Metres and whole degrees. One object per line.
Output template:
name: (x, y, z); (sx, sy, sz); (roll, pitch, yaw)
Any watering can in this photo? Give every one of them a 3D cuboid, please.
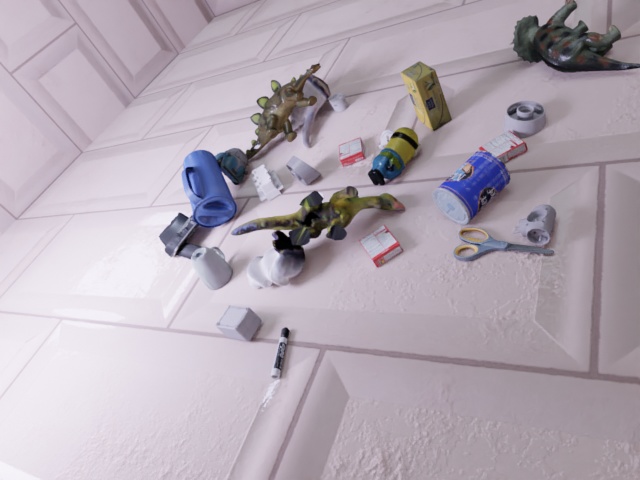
watering can: (-0.050, -0.463, 1.810); (0.223, 0.102, 0.354); (-45, 45, 8)

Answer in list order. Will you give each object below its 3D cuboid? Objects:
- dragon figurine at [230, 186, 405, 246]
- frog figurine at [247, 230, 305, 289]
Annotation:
dragon figurine: (0.004, -0.065, 1.287); (0.409, 0.122, 0.244); (-6, 5, 13)
frog figurine: (-0.111, 0.068, 1.279); (0.157, 0.122, 0.140); (-62, 34, 22)
